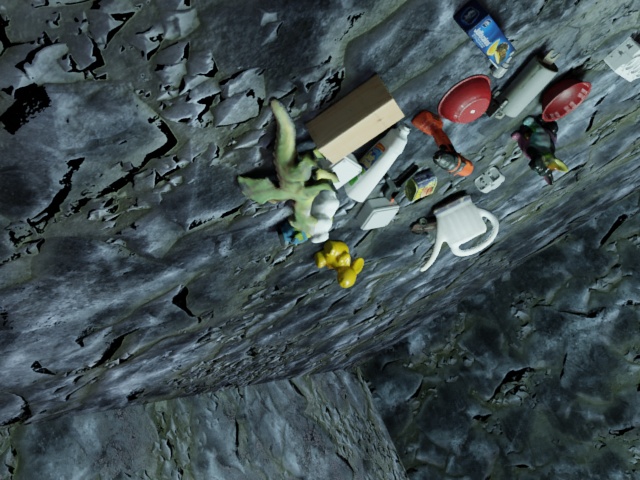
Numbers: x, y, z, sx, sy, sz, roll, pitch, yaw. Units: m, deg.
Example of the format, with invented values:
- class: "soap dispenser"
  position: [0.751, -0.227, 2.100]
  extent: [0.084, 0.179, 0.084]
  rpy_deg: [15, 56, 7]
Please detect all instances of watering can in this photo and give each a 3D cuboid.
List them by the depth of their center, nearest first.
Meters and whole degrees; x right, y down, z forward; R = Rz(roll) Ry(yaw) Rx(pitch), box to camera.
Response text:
- class: "watering can"
  position: [0.498, -0.037, 1.945]
  extent: [0.348, 0.226, 0.103]
  rpy_deg: [-25, 171, -2]

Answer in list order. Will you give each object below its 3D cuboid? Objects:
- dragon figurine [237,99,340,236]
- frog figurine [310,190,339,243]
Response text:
- class: "dragon figurine"
  position: [-0.095, -0.156, 1.279]
  extent: [0.241, 0.125, 0.403]
  rpy_deg: [-22, 131, 20]
- class: "frog figurine"
  position: [0.004, -0.074, 1.477]
  extent: [0.122, 0.162, 0.135]
  rpy_deg: [4, 142, -48]
